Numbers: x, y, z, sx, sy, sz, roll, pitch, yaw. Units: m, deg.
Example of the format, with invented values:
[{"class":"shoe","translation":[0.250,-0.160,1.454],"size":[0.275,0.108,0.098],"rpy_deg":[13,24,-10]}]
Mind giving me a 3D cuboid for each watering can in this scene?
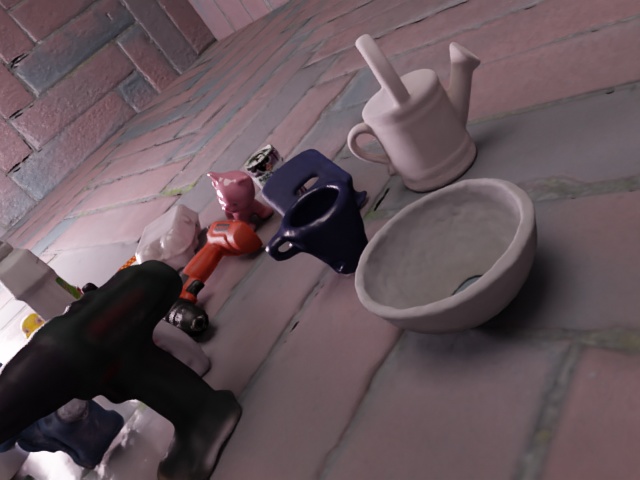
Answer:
[{"class":"watering can","translation":[0.108,-0.166,0.686],"size":[0.173,0.194,0.100],"rpy_deg":[-40,27,-6]}]

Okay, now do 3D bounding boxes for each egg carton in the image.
[{"class":"egg carton","translation":[-0.261,0.002,1.006],"size":[0.107,0.069,0.150],"rpy_deg":[-32,27,11]}]

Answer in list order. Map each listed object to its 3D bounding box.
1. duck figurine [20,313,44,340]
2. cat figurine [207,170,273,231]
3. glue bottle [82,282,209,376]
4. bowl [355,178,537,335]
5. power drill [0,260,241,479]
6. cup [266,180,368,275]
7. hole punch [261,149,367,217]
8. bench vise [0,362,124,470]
[{"class":"duck figurine","translation":[-0.485,0.162,1.007],"size":[0.077,0.086,0.104],"rpy_deg":[-45,28,-14]},{"class":"cat figurine","translation":[-0.137,-0.073,0.921],"size":[0.067,0.118,0.127],"rpy_deg":[-45,28,-14]},{"class":"glue bottle","translation":[-0.208,0.111,0.656],"size":[0.078,0.173,0.037],"rpy_deg":[-41,27,-7]},{"class":"bowl","translation":[0.119,0.026,0.505],"size":[0.167,0.075,0.167],"rpy_deg":[-28,28,17]},{"class":"power drill","translation":[-0.178,0.140,0.536],"size":[0.075,0.209,0.230],"rpy_deg":[-15,35,37]},{"class":"cup","translation":[0.006,0.002,0.656],"size":[0.118,0.095,0.091],"rpy_deg":[-39,27,-2]},{"class":"hole punch","translation":[-0.009,-0.064,0.781],"size":[0.109,0.091,0.100],"rpy_deg":[-43,27,-10]},{"class":"bench vise","translation":[-0.349,0.174,0.676],"size":[0.207,0.220,0.121],"rpy_deg":[-25,30,23]}]
